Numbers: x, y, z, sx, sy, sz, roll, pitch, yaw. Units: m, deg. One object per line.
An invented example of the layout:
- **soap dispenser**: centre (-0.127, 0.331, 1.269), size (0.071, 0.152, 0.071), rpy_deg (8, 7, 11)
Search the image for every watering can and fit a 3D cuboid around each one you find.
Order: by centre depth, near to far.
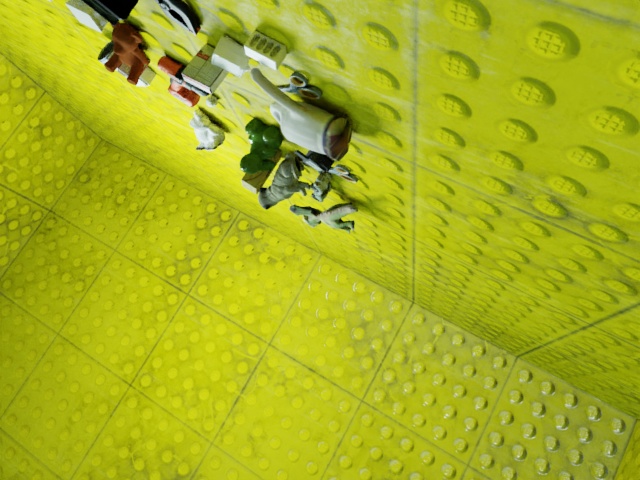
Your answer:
- **watering can**: centre (-0.040, -0.305, 1.305), size (0.226, 0.104, 0.343), rpy_deg (25, 173, 21)

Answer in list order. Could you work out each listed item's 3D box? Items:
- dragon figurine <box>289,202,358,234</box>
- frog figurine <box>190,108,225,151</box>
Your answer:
- **dragon figurine**: centre (0.006, -0.096, 1.912), size (0.243, 0.123, 0.407), rpy_deg (4, 171, -2)
- **frog figurine**: centre (-0.431, -0.427, 1.955), size (0.139, 0.124, 0.156), rpy_deg (29, 136, 54)
